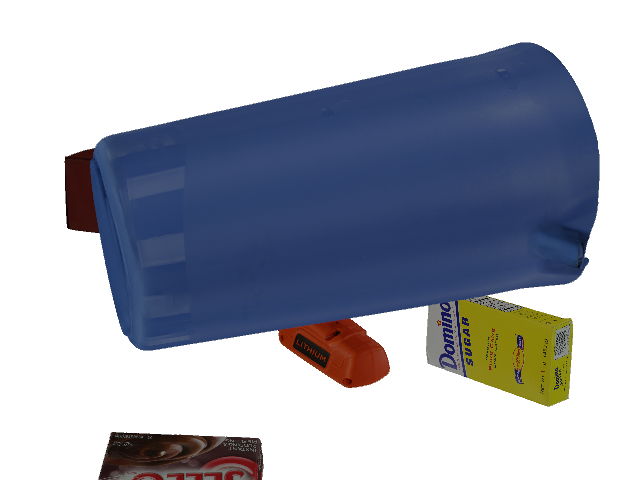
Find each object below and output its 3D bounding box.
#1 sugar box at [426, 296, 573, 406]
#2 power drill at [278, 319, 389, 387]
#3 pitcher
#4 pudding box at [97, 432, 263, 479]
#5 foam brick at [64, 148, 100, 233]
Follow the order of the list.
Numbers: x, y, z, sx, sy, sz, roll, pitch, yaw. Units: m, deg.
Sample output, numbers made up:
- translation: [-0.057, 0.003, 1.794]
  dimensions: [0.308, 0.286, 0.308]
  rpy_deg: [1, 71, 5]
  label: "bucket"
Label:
- translation: [0.197, 0.115, 1.198]
  dimensions: [0.048, 0.093, 0.177]
  rpy_deg: [-12, 18, -44]
  label: "sugar box"
- translation: [0.030, 0.022, 0.879]
  dimensions: [0.057, 0.188, 0.185]
  rpy_deg: [-12, 29, -38]
  label: "power drill"
- translation: [0.007, -0.025, 0.560]
  dimensions: [0.242, 0.145, 0.149]
  rpy_deg: [-11, -7, -14]
  label: "pitcher"
- translation: [-0.099, 0.177, 0.746]
  dimensions: [0.113, 0.039, 0.090]
  rpy_deg: [1, 27, 0]
  label: "pudding box"
- translation: [-0.137, -0.039, 0.756]
  dimensions: [0.051, 0.053, 0.078]
  rpy_deg: [7, 17, 23]
  label: "foam brick"
